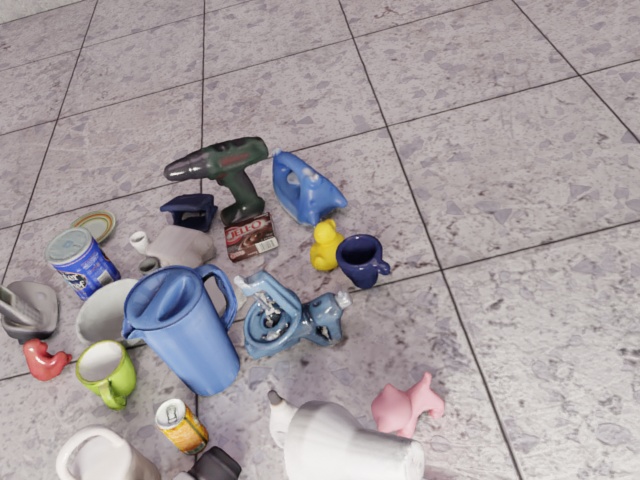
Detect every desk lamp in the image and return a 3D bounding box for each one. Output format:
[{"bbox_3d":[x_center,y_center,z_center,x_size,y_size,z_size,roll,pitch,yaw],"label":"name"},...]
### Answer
[{"bbox_3d":[0.071,0.317,0.782,0.202,0.214,0.118,8,51,23],"label":"desk lamp"}]

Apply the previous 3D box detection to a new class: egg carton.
[{"bbox_3d":[-0.312,0.024,1.271,0.150,0.069,0.107,11,52,25],"label":"egg carton"}]

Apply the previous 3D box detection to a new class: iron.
[{"bbox_3d":[-0.055,-0.144,1.302,0.119,0.142,0.257,-35,48,-16],"label":"iron"}]

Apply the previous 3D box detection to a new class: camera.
[{"bbox_3d":[-0.175,0.390,0.866,0.142,0.101,0.137,23,58,32],"label":"camera"}]

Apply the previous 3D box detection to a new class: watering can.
[{"bbox_3d":[-0.324,0.352,0.879,0.172,0.194,0.101,3,49,20],"label":"watering can"}]

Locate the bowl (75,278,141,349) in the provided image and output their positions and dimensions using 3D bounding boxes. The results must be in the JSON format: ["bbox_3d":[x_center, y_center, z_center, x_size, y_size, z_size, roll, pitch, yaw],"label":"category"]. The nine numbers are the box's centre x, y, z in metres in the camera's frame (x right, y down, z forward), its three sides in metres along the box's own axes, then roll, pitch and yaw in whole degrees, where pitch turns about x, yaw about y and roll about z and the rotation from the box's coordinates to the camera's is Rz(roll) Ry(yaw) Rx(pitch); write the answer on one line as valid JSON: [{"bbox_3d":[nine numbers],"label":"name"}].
[{"bbox_3d":[-0.401,0.164,1.163,0.167,0.075,0.167,-8,46,9],"label":"bowl"}]

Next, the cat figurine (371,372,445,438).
[{"bbox_3d":[0.130,0.254,0.890,0.128,0.118,0.067,-35,48,-16],"label":"cat figurine"}]

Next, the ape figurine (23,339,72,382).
[{"bbox_3d":[-0.550,0.230,1.133,0.077,0.092,0.076,20,56,31],"label":"ape figurine"}]

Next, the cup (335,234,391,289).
[{"bbox_3d":[0.092,0.054,1.104,0.117,0.095,0.092,26,60,34],"label":"cup"}]

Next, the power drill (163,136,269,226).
[{"bbox_3d":[-0.211,-0.130,1.288,0.230,0.209,0.075,-30,47,-12],"label":"power drill"}]

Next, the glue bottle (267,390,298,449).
[{"bbox_3d":[-0.050,0.277,0.883,0.078,0.173,0.037,5,50,21],"label":"glue bottle"}]

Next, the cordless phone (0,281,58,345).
[{"bbox_3d":[-0.635,0.118,1.198,0.094,0.185,0.147,-24,46,-6],"label":"cordless phone"}]

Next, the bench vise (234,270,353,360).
[{"bbox_3d":[-0.057,0.109,1.010,0.207,0.220,0.121,-29,47,-11],"label":"bench vise"}]

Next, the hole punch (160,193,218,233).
[{"bbox_3d":[-0.309,-0.077,1.350,0.108,0.091,0.101,-1,48,16],"label":"hole punch"}]

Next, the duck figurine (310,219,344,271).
[{"bbox_3d":[0.011,0.004,1.182,0.077,0.086,0.105,7,50,23],"label":"duck figurine"}]
